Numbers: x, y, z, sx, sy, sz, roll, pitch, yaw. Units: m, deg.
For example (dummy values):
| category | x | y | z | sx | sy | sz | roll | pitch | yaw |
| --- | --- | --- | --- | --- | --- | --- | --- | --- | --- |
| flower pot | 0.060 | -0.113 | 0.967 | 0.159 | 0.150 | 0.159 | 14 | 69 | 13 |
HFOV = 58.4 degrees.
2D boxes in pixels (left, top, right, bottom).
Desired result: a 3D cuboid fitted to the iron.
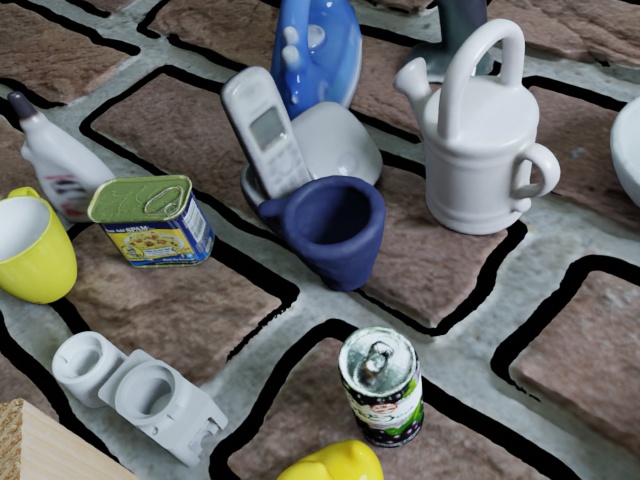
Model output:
| category | x | y | z | sx | sy | sz | roll | pitch | yaw |
| --- | --- | --- | --- | --- | --- | --- | --- | --- | --- |
| iron | -0.018 | -0.234 | 0.683 | 0.118 | 0.142 | 0.258 | -3 | 52 | 11 |

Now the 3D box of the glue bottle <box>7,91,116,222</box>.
| category | x | y | z | sx | sy | sz | roll | pitch | yaw |
| --- | --- | --- | --- | --- | --- | --- | --- | --- | --- |
| glue bottle | -0.274 | -0.085 | 0.604 | 0.078 | 0.173 | 0.037 | -7 | 51 | 8 |

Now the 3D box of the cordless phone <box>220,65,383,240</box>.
| category | x | y | z | sx | sy | sz | roll | pitch | yaw |
| --- | --- | --- | --- | --- | --- | --- | --- | --- | --- |
| cordless phone | -0.017 | -0.099 | 0.548 | 0.093 | 0.185 | 0.148 | 29 | 63 | 30 |

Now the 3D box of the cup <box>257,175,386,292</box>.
| category | x | y | z | sx | sy | sz | roll | pitch | yaw |
| --- | --- | --- | --- | --- | --- | --- | --- | --- | --- |
| cup | 0.005 | 0.002 | 0.522 | 0.117 | 0.095 | 0.092 | 8 | 55 | 19 |

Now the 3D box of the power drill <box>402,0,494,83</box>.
| category | x | y | z | sx | sy | sz | roll | pitch | yaw |
| --- | --- | --- | --- | --- | --- | --- | --- | --- | --- |
| power drill | 0.133 | -0.281 | 0.642 | 0.229 | 0.209 | 0.075 | 6 | 54 | 18 |

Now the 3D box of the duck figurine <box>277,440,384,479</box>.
| category | x | y | z | sx | sy | sz | roll | pitch | yaw |
| --- | --- | --- | --- | --- | --- | --- | --- | --- | --- |
| duck figurine | -0.002 | 0.177 | 0.391 | 0.077 | 0.086 | 0.105 | 32 | 65 | 31 |

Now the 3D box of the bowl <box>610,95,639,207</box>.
| category | x | y | z | sx | sy | sz | roll | pitch | yaw |
| --- | --- | --- | --- | --- | --- | --- | --- | --- | --- |
| bowl | 0.341 | -0.062 | 0.508 | 0.167 | 0.075 | 0.167 | -6 | 51 | 8 |

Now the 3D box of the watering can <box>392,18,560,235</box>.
| category | x | y | z | sx | sy | sz | roll | pitch | yaw |
| --- | --- | --- | --- | --- | --- | --- | --- | --- | --- |
| watering can | 0.135 | -0.104 | 0.512 | 0.172 | 0.194 | 0.101 | 19 | 59 | 25 |
